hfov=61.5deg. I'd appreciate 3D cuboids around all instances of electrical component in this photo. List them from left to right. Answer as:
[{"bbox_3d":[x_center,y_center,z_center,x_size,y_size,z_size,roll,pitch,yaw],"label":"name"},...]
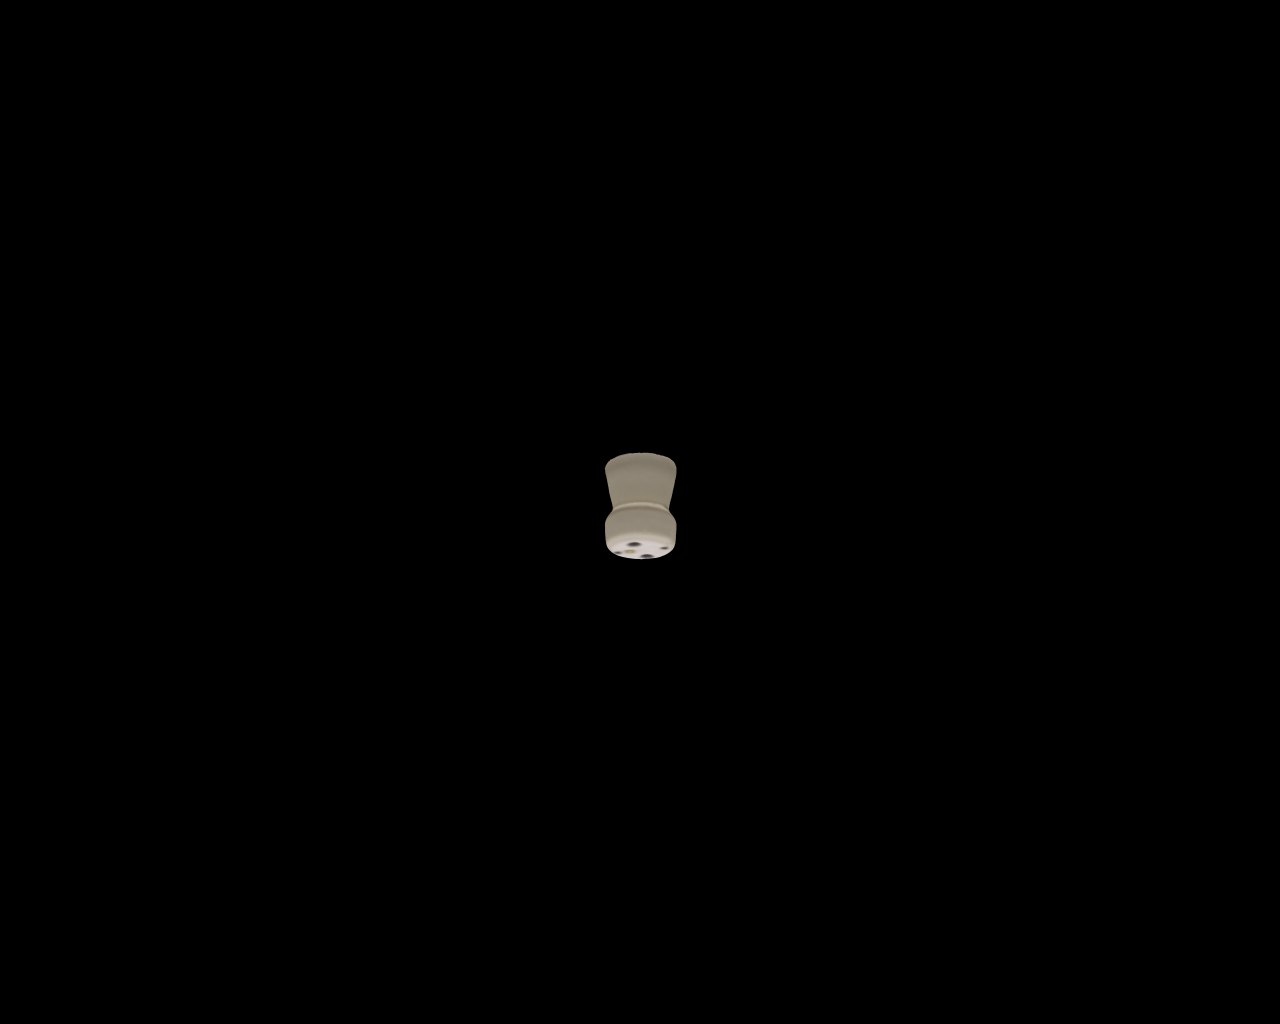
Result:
[{"bbox_3d":[0.001,-0.003,0.650,0.045,0.055,0.044,0,-20,0],"label":"electrical component"}]
